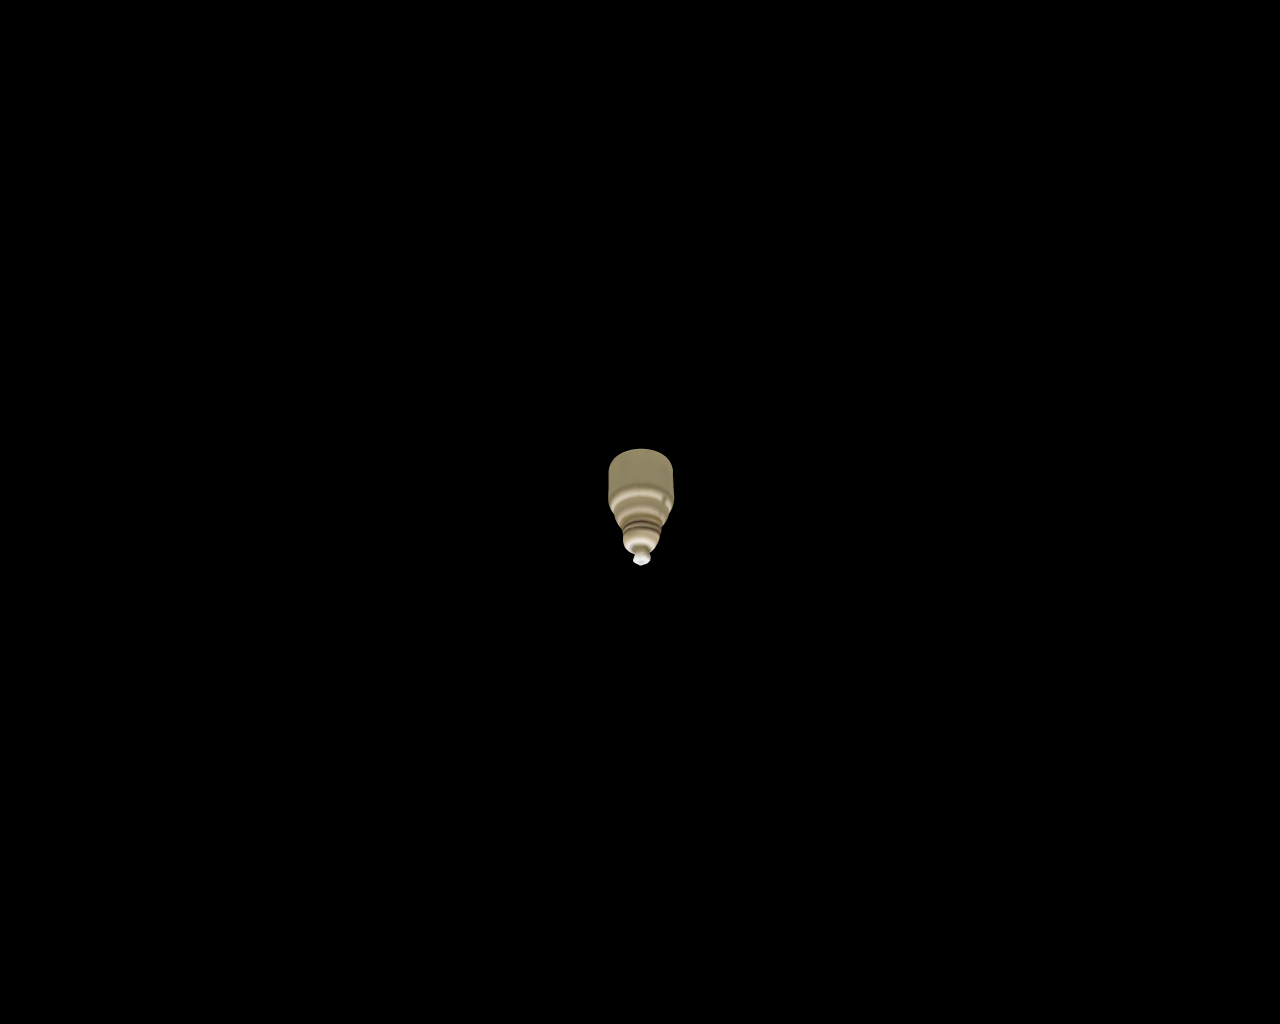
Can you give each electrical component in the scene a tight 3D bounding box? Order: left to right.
[{"bbox_3d":[0.001,-0.003,0.650,0.040,0.078,0.040,0,-35,0],"label":"electrical component"}]
